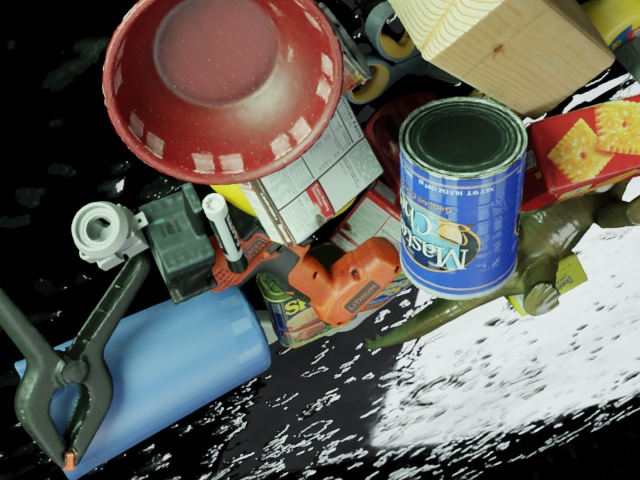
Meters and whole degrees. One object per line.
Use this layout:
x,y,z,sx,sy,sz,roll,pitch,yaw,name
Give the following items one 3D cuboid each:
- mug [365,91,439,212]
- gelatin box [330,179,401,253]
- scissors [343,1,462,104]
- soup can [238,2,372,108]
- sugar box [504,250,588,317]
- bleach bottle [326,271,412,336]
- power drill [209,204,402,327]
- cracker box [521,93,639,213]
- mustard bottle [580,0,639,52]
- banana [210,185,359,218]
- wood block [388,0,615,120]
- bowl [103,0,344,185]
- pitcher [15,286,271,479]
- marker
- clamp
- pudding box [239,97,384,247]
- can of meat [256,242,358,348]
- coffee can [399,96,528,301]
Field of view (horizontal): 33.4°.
0.086,-0.084,0.979,0.093,0.081,0.117,-41,154,27,mug
0.062,-0.010,1.116,0.089,0.073,0.030,-52,-178,42,gelatin box
0.070,-0.138,0.910,0.096,0.016,0.201,-52,155,2,scissors
-0.021,-0.122,0.805,0.102,0.068,0.068,-33,156,14,soup can
0.257,0.031,1.327,0.093,0.048,0.176,-29,-166,3,sugar box
0.070,0.039,1.243,0.102,0.068,0.251,-8,152,-36,bleach bottle
-0.007,0.001,1.034,0.185,0.057,0.187,-43,133,20,power drill
0.282,-0.088,0.988,0.213,0.072,0.164,-14,176,-5,cracker box
0.277,-0.207,0.960,0.192,0.058,0.096,-29,178,6,mustard bottle
-0.042,-0.051,0.909,0.197,0.037,0.070,13,98,-38,banana
0.146,-0.175,0.851,0.091,0.090,0.205,-37,155,23,wood block
-0.067,-0.119,0.730,0.162,0.055,0.162,-6,126,-9,bowl
-0.177,0.140,1.104,0.242,0.145,0.149,-25,-167,-13,pitcher
-0.080,-0.002,0.925,0.020,0.020,0.121,-25,152,-7,marker
-0.239,0.110,0.964,0.164,0.036,0.210,1,105,-39,clamp
-0.011,-0.062,0.878,0.113,0.090,0.039,-42,-152,-25,pudding box
-0.011,0.062,1.171,0.102,0.057,0.084,-22,134,-10,can of meat
0.118,-0.033,0.893,0.102,0.103,0.140,-21,136,-16,coffee can
